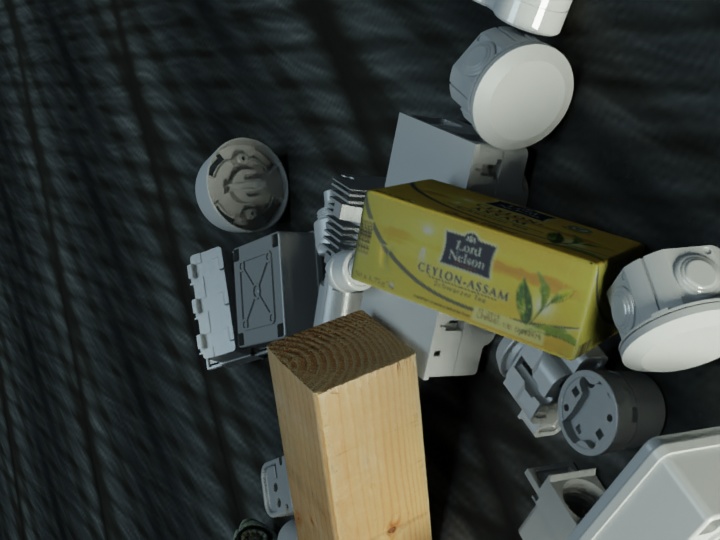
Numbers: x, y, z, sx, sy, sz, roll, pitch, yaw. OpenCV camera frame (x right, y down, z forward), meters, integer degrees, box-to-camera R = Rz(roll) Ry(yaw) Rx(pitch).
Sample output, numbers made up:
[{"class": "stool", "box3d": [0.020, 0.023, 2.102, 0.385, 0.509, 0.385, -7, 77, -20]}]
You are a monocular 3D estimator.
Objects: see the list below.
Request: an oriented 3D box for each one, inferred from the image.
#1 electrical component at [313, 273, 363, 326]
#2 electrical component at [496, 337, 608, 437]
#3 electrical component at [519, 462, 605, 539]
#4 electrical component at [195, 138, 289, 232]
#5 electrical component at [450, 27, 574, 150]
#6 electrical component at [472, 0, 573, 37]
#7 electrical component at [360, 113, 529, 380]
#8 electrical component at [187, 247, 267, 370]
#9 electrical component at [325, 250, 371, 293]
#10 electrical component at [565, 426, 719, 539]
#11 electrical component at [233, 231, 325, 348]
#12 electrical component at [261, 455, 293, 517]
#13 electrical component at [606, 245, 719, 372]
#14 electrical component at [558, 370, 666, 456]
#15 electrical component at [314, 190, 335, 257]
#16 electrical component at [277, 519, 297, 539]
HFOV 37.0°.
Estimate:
[{"class": "electrical component", "box3d": [-0.017, 0.024, 1.005, 0.043, 0.043, 0.081, 29, 113, 55]}, {"class": "electrical component", "box3d": [0.132, 0.069, 0.753, 0.057, 0.058, 0.078, 56, 135, 38]}, {"class": "electrical component", "box3d": [0.145, 0.176, 0.744, 0.081, 0.042, 0.063, 61, 141, 39]}, {"class": "electrical component", "box3d": [-0.123, -0.086, 1.126, 0.064, 0.099, 0.099, -10, 81, 64]}, {"class": "electrical component", "box3d": [0.108, -0.132, 0.774, 0.051, 0.080, 0.080, 55, 134, 50]}, {"class": "electrical component", "box3d": [0.111, -0.233, 0.795, 0.138, 0.052, 0.073, 51, 131, 46]}, {"class": "electrical component", "box3d": [0.066, -0.020, 0.857, 0.105, 0.060, 0.186, 34, 118, 53]}, {"class": "electrical component", "box3d": [-0.148, 0.040, 1.184, 0.079, 0.063, 0.121, -17, 71, 20]}, {"class": "electrical component", "box3d": [0.000, 0.000, 0.870, 0.061, 0.035, 0.035, -7, 83, 56]}, {"class": "electrical component", "box3d": [0.189, 0.143, 0.611, 0.056, 0.109, 0.108, 59, 136, 37]}, {"class": "electrical component", "box3d": [-0.081, 0.022, 1.095, 0.109, 0.056, 0.108, -17, 75, 57]}, {"class": "electrical component", "box3d": [-0.047, 0.203, 1.034, 0.095, 0.059, 0.053, -31, 63, 54]}, {"class": "electrical component", "box3d": [0.190, 0.025, 0.640, 0.080, 0.080, 0.051, -48, 45, 47]}, {"class": "electrical component", "box3d": [0.166, 0.092, 0.706, 0.055, 0.047, 0.055, -2, 88, 58]}, {"class": "electrical component", "box3d": [-0.023, -0.045, 1.015, 0.043, 0.043, 0.062, -26, 67, 55]}, {"class": "electrical component", "box3d": [-0.049, 0.272, 1.054, 0.078, 0.040, 0.040, 15, 102, 57]}]
